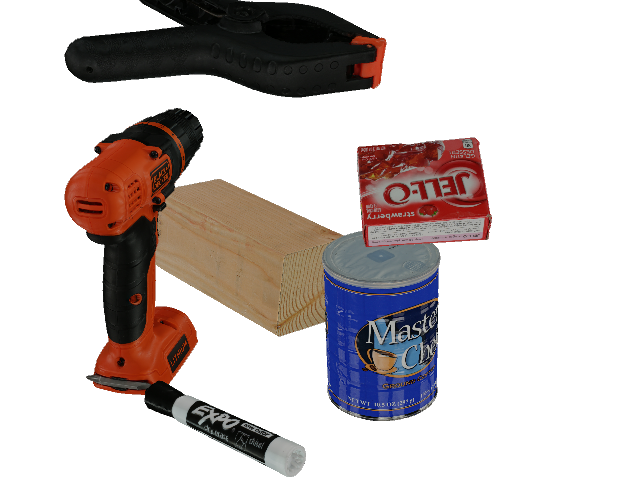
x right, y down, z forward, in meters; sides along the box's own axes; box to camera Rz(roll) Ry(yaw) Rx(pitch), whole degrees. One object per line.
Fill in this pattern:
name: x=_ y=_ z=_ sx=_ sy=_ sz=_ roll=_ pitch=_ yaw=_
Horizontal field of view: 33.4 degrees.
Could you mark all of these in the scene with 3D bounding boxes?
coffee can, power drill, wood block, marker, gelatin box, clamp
coffee can: x=0.055 y=0.074 z=0.955 sx=0.103 sy=0.140 sz=0.103 roll=-2 pitch=26 yaw=1
power drill: x=-0.130 y=0.005 z=0.798 sx=0.057 sy=0.188 sz=0.184 roll=5 pitch=23 yaw=15
wood block: x=-0.077 y=0.013 z=1.113 sx=0.090 sy=0.090 sz=0.206 roll=-14 pitch=29 yaw=-42
marker: x=-0.060 y=0.108 z=0.627 sx=0.121 sy=0.020 sz=0.020 roll=17 pitch=10 yaw=37
gelatin box: x=0.072 y=-0.035 z=0.754 sx=0.089 sy=0.073 sz=0.030 roll=-4 pitch=-37 yaw=2
clamp: x=-0.053 y=-0.109 z=0.596 sx=0.171 sy=0.039 sz=0.120 roll=14 pitch=45 yaw=15
